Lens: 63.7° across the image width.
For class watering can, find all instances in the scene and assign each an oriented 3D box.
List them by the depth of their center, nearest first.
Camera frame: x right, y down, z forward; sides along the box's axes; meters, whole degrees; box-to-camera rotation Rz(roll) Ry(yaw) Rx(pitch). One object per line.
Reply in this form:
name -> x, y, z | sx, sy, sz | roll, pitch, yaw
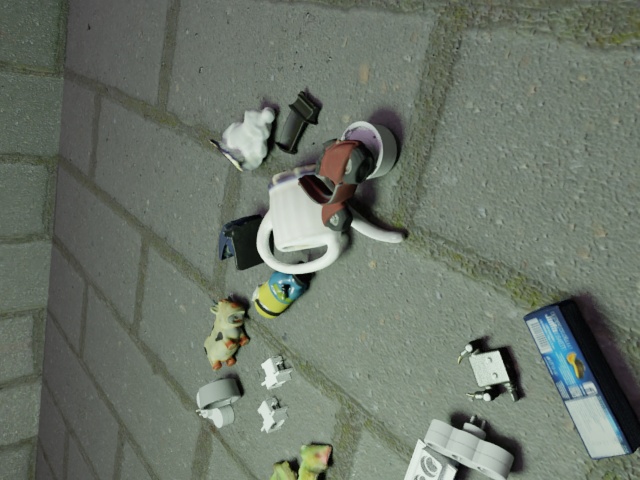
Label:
watering can -> 0.003, -0.053, 1.059 | 0.345, 0.104, 0.226 | -14, 78, 31

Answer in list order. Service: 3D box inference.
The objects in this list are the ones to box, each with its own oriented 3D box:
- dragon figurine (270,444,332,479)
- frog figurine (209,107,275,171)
dragon figurine -> -0.057, 0.629, 1.174 | 0.403, 0.122, 0.248 | -65, 33, 24
frog figurine -> -0.166, -0.250, 1.244 | 0.160, 0.120, 0.139 | -46, 43, -4
